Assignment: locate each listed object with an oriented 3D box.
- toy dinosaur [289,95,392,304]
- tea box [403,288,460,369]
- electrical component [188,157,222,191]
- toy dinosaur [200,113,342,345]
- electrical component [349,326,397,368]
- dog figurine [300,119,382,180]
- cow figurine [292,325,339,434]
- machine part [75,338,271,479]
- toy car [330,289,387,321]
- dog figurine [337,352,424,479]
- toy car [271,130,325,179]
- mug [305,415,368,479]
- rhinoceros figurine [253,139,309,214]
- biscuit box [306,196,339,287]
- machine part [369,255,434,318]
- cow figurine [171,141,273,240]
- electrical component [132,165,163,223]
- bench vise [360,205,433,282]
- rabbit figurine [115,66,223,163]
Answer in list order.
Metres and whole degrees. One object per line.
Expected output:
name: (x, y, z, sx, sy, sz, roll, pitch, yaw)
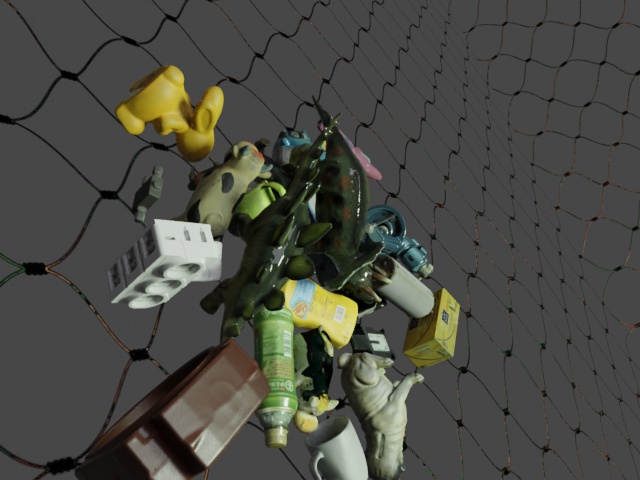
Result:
toy dinosaur: (0.037, -0.068, 0.978, 0.131, 0.192, 0.404, -11, 102, -46)
tea box: (0.257, 0.201, 1.233, 0.068, 0.098, 0.170, 45, 36, -16)
electrical component: (-0.197, -0.111, 1.000, 0.102, 0.045, 0.078, -46, 122, -47)
toy dinosaur: (-0.070, -0.002, 0.874, 0.105, 0.199, 0.471, 30, 63, -31)
electrical component: (0.092, 0.214, 1.068, 0.119, 0.048, 0.075, 9, 48, -46)
dog figurine: (0.049, -0.179, 1.288, 0.219, 0.108, 0.192, 37, 39, -28)
cow figurine: (-0.009, 0.232, 0.904, 0.068, 0.098, 0.167, 24, 46, -44)
machine part: (-0.172, 0.217, 0.638, 0.087, 0.201, 0.201, 52, 36, -2)
toy car: (0.076, 0.127, 1.121, 0.201, 0.056, 0.073, -14, 80, -51)
dog figurine: (0.086, 0.314, 0.961, 0.172, 0.121, 0.190, 20, 58, 7)
toy car: (-0.045, -0.153, 1.132, 0.162, 0.109, 0.103, 30, 43, 16)
mug: (0.029, 0.357, 0.865, 0.107, 0.081, 0.109, 62, 31, -6)
rhinoceros figurine: (-0.096, -0.112, 1.072, 0.190, 0.112, 0.073, 48, 52, 9)
biscuit box: (-0.002, -0.003, 1.125, 0.059, 0.063, 0.202, -8, 69, -52)
machine part: (0.171, 0.102, 1.142, 0.243, 0.079, 0.079, 36, 39, -41)
cow figurine: (-0.160, -0.088, 0.907, 0.085, 0.127, 0.195, 42, 60, -34)
electrical component: (-0.276, -0.073, 0.864, 0.021, 0.063, 0.094, 28, 45, -33)
bench vise: (0.160, 0.004, 1.240, 0.224, 0.129, 0.240, 60, 18, 19)
rabbit figurine: (-0.247, -0.222, 0.965, 0.173, 0.162, 0.122, 56, 19, -30)
